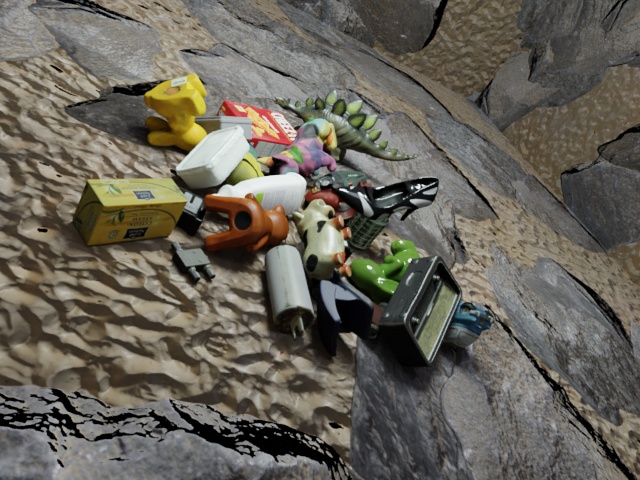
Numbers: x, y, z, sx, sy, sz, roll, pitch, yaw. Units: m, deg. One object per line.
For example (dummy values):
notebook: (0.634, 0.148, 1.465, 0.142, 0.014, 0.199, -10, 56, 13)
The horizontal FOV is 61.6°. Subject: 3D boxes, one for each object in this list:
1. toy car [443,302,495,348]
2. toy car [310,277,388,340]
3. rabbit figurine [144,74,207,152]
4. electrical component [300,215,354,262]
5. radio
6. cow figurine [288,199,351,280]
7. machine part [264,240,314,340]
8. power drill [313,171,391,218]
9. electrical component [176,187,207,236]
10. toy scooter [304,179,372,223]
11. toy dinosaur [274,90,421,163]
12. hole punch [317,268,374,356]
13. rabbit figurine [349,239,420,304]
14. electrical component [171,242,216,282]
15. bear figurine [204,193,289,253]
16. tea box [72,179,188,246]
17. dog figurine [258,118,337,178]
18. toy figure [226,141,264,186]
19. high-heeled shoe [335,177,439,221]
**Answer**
toy car: (0.318, 0.199, 1.245, 0.109, 0.162, 0.103, 26, 76, -31)
toy car: (0.068, 0.134, 1.140, 0.202, 0.053, 0.089, 37, 40, 4)
rabbit figurine: (-0.320, -0.268, 1.232, 0.162, 0.173, 0.122, -22, 49, -4)
electrical component: (0.012, -0.015, 1.287, 0.115, 0.058, 0.134, 21, 33, -27)
radio: (0.218, 0.145, 1.146, 0.131, 0.073, 0.229, 57, 45, -23)
cow figurine: (-0.002, -0.003, 1.142, 0.085, 0.127, 0.195, 56, 27, -49)
machine part: (-0.063, 0.092, 1.040, 0.079, 0.079, 0.243, 17, 34, -29)
power drill: (0.103, -0.116, 1.511, 0.207, 0.086, 0.232, 36, 27, 14)
electrical component: (-0.265, -0.068, 1.092, 0.075, 0.047, 0.119, 30, 33, -12)
toy scooter: (0.058, -0.107, 1.384, 0.184, 0.135, 0.075, 19, 36, -24)
toy dinosaur: (0.076, -0.332, 1.655, 0.471, 0.198, 0.105, 28, 34, -11)
hole punch: (0.029, 0.143, 1.023, 0.092, 0.142, 0.116, -28, 48, -29)
rabbit figurine: (0.150, 0.092, 1.256, 0.170, 0.121, 0.159, -1, 50, -20)
electrical component: (-0.237, 0.038, 0.997, 0.063, 0.021, 0.094, -9, 51, -51)
bear figurine: (-0.144, -0.031, 1.120, 0.132, 0.120, 0.196, -3, -3, 12)
tea box: (-0.334, -0.053, 0.952, 0.169, 0.098, 0.068, -12, 54, -50)
dog figurine: (-0.062, -0.231, 1.412, 0.219, 0.191, 0.109, -6, 5, -45)
toy figure: (-0.189, -0.178, 1.283, 0.089, 0.082, 0.180, 40, 26, -35)
high-heeled shoe: (0.169, -0.120, 1.295, 0.248, 0.145, 0.086, 16, 35, -31)
